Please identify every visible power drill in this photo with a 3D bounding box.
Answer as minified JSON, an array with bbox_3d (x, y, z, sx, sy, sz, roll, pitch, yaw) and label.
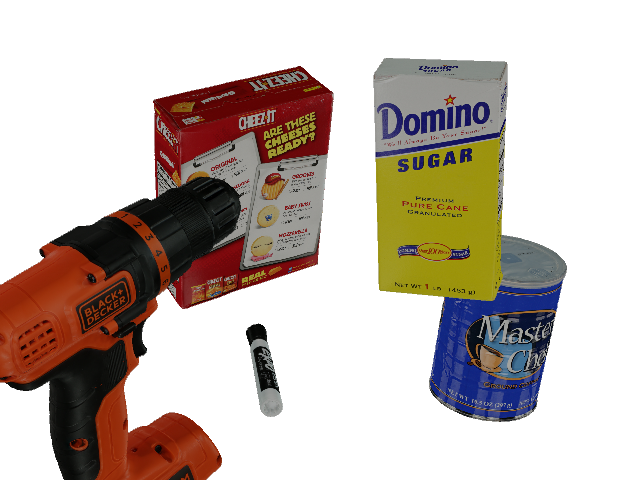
[{"bbox_3d":[-0.108,0.071,0.622,0.057,0.188,0.184,21,41,38],"label":"power drill"}]

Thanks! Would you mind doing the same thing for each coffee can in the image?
[{"bbox_3d":[0.159,0.078,0.971,0.103,0.140,0.103,6,23,-3],"label":"coffee can"}]

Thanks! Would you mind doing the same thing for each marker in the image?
[{"bbox_3d":[-0.050,0.109,0.928,0.020,0.020,0.121,0,28,-11],"label":"marker"}]

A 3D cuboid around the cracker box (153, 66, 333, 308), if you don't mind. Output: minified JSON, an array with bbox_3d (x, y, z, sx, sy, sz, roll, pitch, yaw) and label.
[{"bbox_3d":[-0.079,-0.053,1.061,0.164,0.214,0.072,-18,42,-27],"label":"cracker box"}]

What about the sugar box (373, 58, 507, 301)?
[{"bbox_3d":[0.089,-0.044,0.790,0.093,0.176,0.048,4,29,16],"label":"sugar box"}]
